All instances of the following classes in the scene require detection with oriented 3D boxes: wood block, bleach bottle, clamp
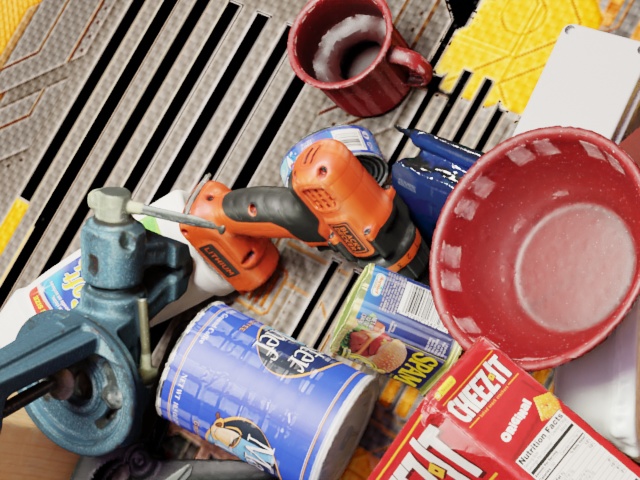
[{"bbox_3d":[-0.286,0.168,0.876,0.090,0.205,0.091,29,87,29],"label":"wood block"},{"bbox_3d":[-0.200,0.057,0.955,0.251,0.068,0.102,-30,64,16],"label":"bleach bottle"},{"bbox_3d":[-0.135,0.191,0.896,0.210,0.036,0.165,-45,61,2],"label":"clamp"}]

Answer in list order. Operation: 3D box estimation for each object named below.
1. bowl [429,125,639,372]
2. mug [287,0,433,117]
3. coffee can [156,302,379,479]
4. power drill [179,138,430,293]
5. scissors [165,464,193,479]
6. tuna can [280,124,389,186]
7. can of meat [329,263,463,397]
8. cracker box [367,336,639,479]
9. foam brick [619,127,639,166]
[{"bbox_3d":[0.151,0.011,0.689,0.162,0.055,0.162,-18,62,38],"label":"bowl"},{"bbox_3d":[0.041,-0.152,0.896,0.117,0.081,0.093,14,80,28],"label":"mug"},{"bbox_3d":[-0.039,0.122,0.820,0.140,0.102,0.103,25,85,16],"label":"coffee can"},{"bbox_3d":[-0.006,0.001,0.844,0.188,0.184,0.057,-7,45,40],"label":"power drill"},{"bbox_3d":[-0.162,0.259,0.869,0.202,0.016,0.096,-28,94,21],"label":"scissors"},{"bbox_3d":[0.011,-0.058,0.879,0.086,0.086,0.034,-28,63,14],"label":"tuna can"},{"bbox_3d":[0.058,0.066,0.792,0.084,0.102,0.057,23,64,0],"label":"can of meat"},{"bbox_3d":[0.138,0.187,0.672,0.214,0.164,0.072,40,54,14],"label":"cracker box"},{"bbox_3d":[0.254,-0.045,0.761,0.053,0.051,0.078,-38,37,-13],"label":"foam brick"}]
